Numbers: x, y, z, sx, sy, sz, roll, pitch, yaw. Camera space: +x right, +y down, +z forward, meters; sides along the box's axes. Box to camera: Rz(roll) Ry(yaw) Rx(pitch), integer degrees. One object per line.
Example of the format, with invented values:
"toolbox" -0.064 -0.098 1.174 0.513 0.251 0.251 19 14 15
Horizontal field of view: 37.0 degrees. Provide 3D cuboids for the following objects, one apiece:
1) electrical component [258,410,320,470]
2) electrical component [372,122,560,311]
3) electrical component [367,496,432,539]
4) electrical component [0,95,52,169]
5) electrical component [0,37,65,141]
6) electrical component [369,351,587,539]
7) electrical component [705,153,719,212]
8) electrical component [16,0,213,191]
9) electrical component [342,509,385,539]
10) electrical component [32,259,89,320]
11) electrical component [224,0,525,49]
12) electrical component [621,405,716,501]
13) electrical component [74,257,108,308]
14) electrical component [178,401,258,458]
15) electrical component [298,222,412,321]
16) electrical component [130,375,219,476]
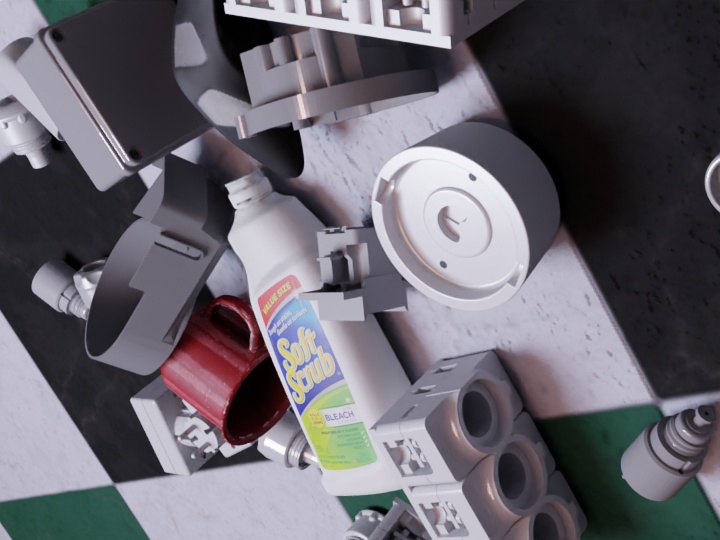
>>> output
"electrical component" -0.051 0.146 0.897 0.062 0.043 0.043 23 132 25
"electrical component" 0.068 -0.037 0.647 0.108 0.060 0.108 23 132 28
"electrical component" 0.055 0.272 0.850 0.105 0.060 0.186 29 148 23
"electrical component" -0.282 -0.116 0.910 0.048 0.048 0.062 8 131 37
"electrical component" -0.245 -0.155 0.849 0.077 0.043 0.079 44 138 7
"electrical component" 0.087 0.143 0.738 0.062 0.089 0.150 -18 106 47
"electrical component" 0.199 -0.050 0.533 0.040 0.046 0.040 23 132 28
"electrical component" -0.159 -0.128 0.744 0.056 0.109 0.108 -23 102 50
"electrical component" 0.002 0.235 0.899 0.048 0.062 0.048 23 132 28
"electrical component" -0.269 0.022 1.000 0.078 0.040 0.040 34 136 16
"electrical component" 0.007 -0.173 0.579 0.150 0.089 0.061 17 129 32
"electrical component" 0.192 0.109 0.658 0.040 0.040 0.078 38 137 13
"electrical component" -0.225 0.023 0.961 0.043 0.043 0.062 1 120 41
"electrical component" -0.124 0.131 0.924 0.065 0.077 0.047 53 138 -3
"electrical component" 0.000 0.000 0.728 0.042 0.081 0.063 -1 96 42
"electrical component" -0.155 0.141 0.981 0.076 0.047 0.083 -2 117 42
